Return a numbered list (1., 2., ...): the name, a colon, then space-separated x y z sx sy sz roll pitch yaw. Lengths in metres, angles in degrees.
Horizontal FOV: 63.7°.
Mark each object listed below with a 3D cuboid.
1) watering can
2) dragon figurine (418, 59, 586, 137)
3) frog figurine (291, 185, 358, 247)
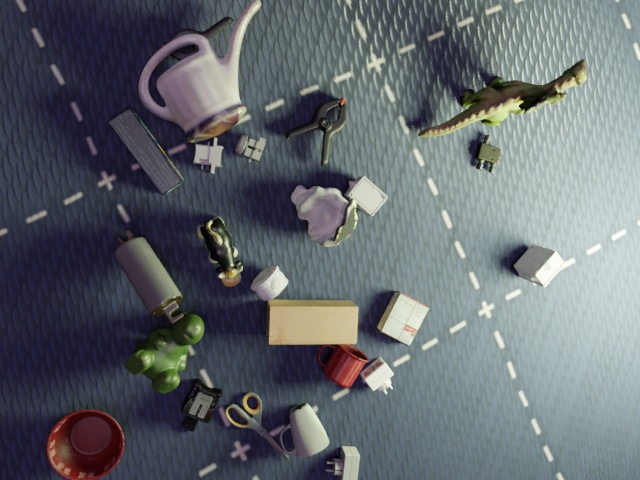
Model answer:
1. watering can: -0.237 -0.356 1.134 0.345 0.105 0.223 -26 100 15
2. dragon figurine: 0.456 -0.329 1.229 0.412 0.244 0.121 -28 103 -10
3. frog figurine: 0.004 -0.062 1.232 0.160 0.123 0.136 22 100 25
